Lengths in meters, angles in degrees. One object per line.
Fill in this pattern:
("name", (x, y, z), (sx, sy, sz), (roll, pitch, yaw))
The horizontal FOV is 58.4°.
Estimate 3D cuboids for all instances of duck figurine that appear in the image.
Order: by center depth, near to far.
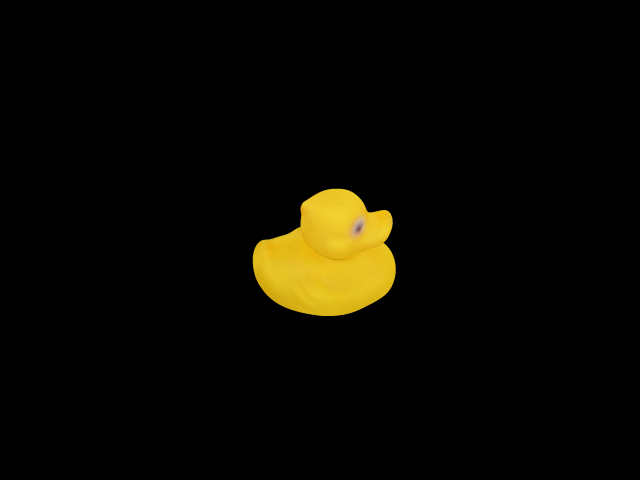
("duck figurine", (0.004, 0.001, 0.400), (0.104, 0.086, 0.077), (-2, 50, -2))
